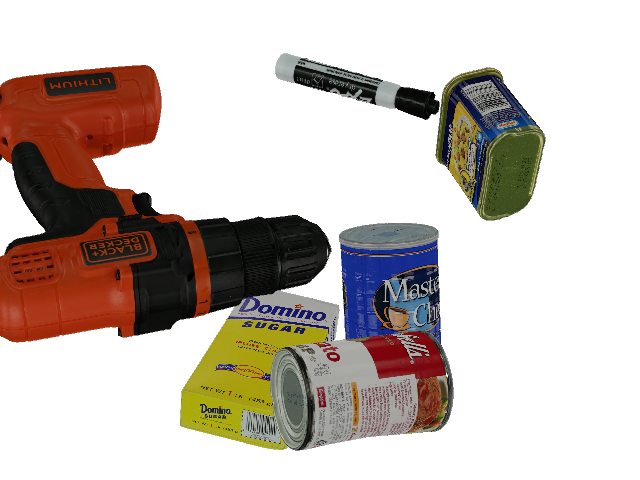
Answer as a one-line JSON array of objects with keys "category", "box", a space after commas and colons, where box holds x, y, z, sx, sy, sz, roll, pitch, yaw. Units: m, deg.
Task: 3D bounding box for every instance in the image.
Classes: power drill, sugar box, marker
[{"category": "power drill", "box": [-0.106, -0.028, 0.609, 0.184, 0.057, 0.188, -9, 43, -20]}, {"category": "sugar box", "box": [-0.049, 0.106, 0.936, 0.093, 0.048, 0.176, 12, 32, 9]}, {"category": "marker", "box": [0.025, -0.106, 0.732, 0.121, 0.020, 0.020, 19, 7, 23]}]

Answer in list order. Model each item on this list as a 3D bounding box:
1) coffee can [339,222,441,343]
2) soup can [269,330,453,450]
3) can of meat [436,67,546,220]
[{"category": "coffee can", "box": [0.074, 0.060, 1.113, 0.103, 0.140, 0.103, -3, 12, 0]}, {"category": "soup can", "box": [0.025, 0.097, 0.696, 0.102, 0.068, 0.069, -4, 2, -23]}, {"category": "can of meat", "box": [0.144, -0.080, 0.905, 0.057, 0.102, 0.084, -14, 47, -14]}]
